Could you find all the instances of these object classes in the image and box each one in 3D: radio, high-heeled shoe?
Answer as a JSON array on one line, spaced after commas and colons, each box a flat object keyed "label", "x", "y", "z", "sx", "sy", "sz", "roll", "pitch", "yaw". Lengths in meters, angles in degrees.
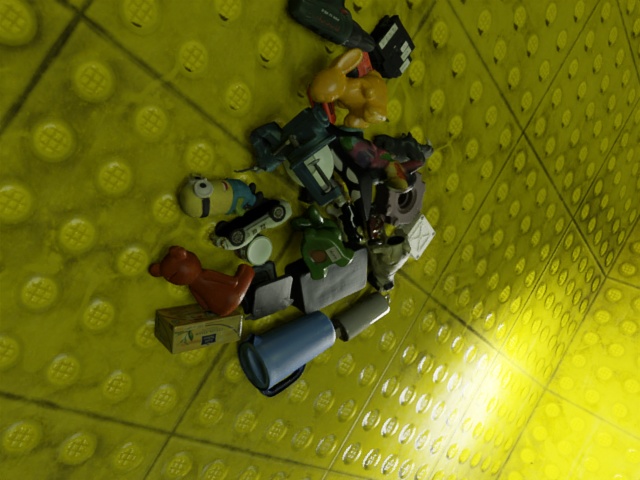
[{"label": "radio", "x": 0.022, "y": 0.097, "z": 1.435, "sx": 0.229, "sy": 0.073, "sz": 0.130, "roll": -22, "pitch": 122, "yaw": -31}, {"label": "high-heeled shoe", "x": 0.040, "y": -0.158, "z": 1.268, "sx": 0.086, "sy": 0.145, "sz": 0.248, "roll": -43, "pitch": 129, "yaw": -56}]

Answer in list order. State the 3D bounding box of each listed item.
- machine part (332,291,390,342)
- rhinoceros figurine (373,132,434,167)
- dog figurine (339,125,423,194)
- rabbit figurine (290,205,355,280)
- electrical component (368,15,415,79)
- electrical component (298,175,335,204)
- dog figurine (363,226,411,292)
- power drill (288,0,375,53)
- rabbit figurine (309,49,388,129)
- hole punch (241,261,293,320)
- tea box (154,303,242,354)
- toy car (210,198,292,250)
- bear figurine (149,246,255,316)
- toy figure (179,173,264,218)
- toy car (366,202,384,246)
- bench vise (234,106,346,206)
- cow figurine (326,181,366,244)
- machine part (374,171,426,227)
[{"label": "machine part", "x": 0.119, "y": 0.221, "z": 1.566, "sx": 0.243, "sy": 0.079, "sz": 0.079, "roll": -29, "pitch": 125, "yaw": -28}, {"label": "rhinoceros figurine", "x": 0.225, "y": -0.240, "z": 1.458, "sx": 0.190, "sy": 0.073, "sz": 0.112, "roll": 3, "pitch": 62, "yaw": -29}, {"label": "dog figurine", "x": 0.139, "y": -0.191, "z": 1.316, "sx": 0.108, "sy": 0.219, "sz": 0.191, "roll": -55, "pitch": 134, "yaw": -14}, {"label": "rabbit figurine", "x": -0.003, "y": -0.004, "z": 1.339, "sx": 0.121, "sy": 0.170, "sz": 0.159, "roll": -37, "pitch": 106, "yaw": 20}, {"label": "electrical component", "x": 0.173, "y": -0.470, "z": 1.340, "sx": 0.115, "sy": 0.058, "sz": 0.134, "roll": -51, "pitch": 133, "yaw": -10}, {"label": "electrical component", "x": -0.006, "y": -0.149, "z": 1.323, "sx": 0.075, "sy": 0.048, "sz": 0.119, "roll": -8, "pitch": 112, "yaw": -40}, {"label": "dog figurine", "x": 0.203, "y": 0.073, "z": 1.519, "sx": 0.121, "sy": 0.172, "sz": 0.190, "roll": -26, "pitch": 116, "yaw": -18}, {"label": "power drill", "x": 0.047, "y": -0.540, "z": 1.182, "sx": 0.232, "sy": 0.086, "sz": 0.207, "roll": 4, "pitch": 111, "yaw": -33}, {"label": "rabbit figurine", "x": 0.061, "y": -0.336, "z": 1.186, "sx": 0.173, "sy": 0.122, "sz": 0.162, "roll": 6, "pitch": 96, "yaw": -22}, {"label": "hole punch", "x": -0.138, "y": 0.121, "z": 1.303, "sx": 0.142, "sy": 0.092, "sz": 0.115, "roll": -20, "pitch": 132, "yaw": -37}, {"label": "tea box", "x": -0.271, "y": 0.191, "z": 1.201, "sx": 0.169, "sy": 0.098, "sz": 0.068, "roll": -6, "pitch": 110, "yaw": -38}, {"label": "toy car", "x": -0.155, "y": -0.037, "z": 1.222, "sx": 0.202, "sy": 0.074, "sz": 0.056, "roll": -33, "pitch": 126, "yaw": -27}, {"label": "bear figurine", "x": -0.257, "y": 0.076, "z": 1.172, "sx": 0.195, "sy": 0.132, "sz": 0.120, "roll": 39, "pitch": 117, "yaw": -15}, {"label": "toy figure", "x": -0.212, "y": -0.089, "z": 1.149, "sx": 0.180, "sy": 0.082, "sz": 0.089, "roll": 0, "pitch": 106, "yaw": -43}, {"label": "toy car", "x": 0.142, "y": -0.045, "z": 1.415, "sx": 0.053, "sy": 0.202, "sz": 0.089, "roll": -7, "pitch": 101, "yaw": 5}, {"label": "bench vise", "x": -0.039, "y": -0.162, "z": 1.162, "sx": 0.240, "sy": 0.224, "sz": 0.129, "roll": 54, "pitch": 22, "yaw": -5}, {"label": "cow figurine", "x": 0.070, "y": -0.069, "z": 1.390, "sx": 0.068, "sy": 0.098, "sz": 0.167, "roll": -31, "pitch": 126, "yaw": -20}, {"label": "machine part", "x": 0.231, "y": -0.124, "z": 1.535, "sx": 0.179, "sy": 0.056, "sz": 0.179, "roll": -17, "pitch": 117, "yaw": -37}]
